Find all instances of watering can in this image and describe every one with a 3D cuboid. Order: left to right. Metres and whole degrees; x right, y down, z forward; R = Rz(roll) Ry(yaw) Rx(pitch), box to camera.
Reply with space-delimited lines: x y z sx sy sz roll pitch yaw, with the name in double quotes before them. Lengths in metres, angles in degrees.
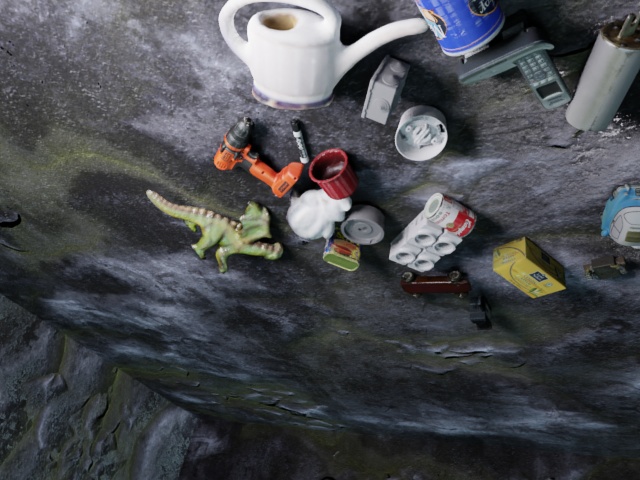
"watering can" -0.003 -0.320 0.893 0.348 0.106 0.219 11 146 4

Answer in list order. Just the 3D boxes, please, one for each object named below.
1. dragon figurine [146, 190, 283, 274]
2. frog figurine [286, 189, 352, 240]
"dragon figurine" -0.246 -0.045 1.401 0.241 0.125 0.403 -26 133 20
"frog figurine" 0.004 -0.063 1.245 0.159 0.125 0.135 1 125 36
